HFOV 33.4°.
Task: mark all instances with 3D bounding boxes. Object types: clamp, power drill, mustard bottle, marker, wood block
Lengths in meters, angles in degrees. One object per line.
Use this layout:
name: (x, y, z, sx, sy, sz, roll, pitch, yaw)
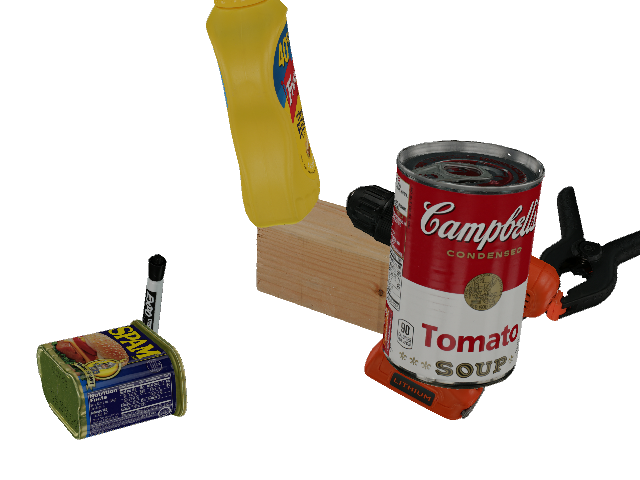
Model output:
clamp: (0.265, 0.010, 1.095, 0.120, 0.039, 0.171, 28, 52, 32)
power drill: (0.092, 0.054, 0.902, 0.184, 0.188, 0.057, 28, 46, 16)
mustard bottle: (-0.043, -0.112, 0.768, 0.058, 0.191, 0.096, -6, 28, 10)
marker: (-0.181, 0.064, 1.156, 0.020, 0.121, 0.020, 8, 37, -6)
wood block: (0.040, 0.029, 1.136, 0.206, 0.091, 0.090, 18, 30, 28)

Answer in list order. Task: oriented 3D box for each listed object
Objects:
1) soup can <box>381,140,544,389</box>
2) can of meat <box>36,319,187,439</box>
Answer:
soup can: (0.066, 0.011, 0.509, 0.068, 0.102, 0.068, 3, 22, -1)
can of meat: (-0.163, 0.106, 0.822, 0.083, 0.057, 0.102, -12, 20, -30)
